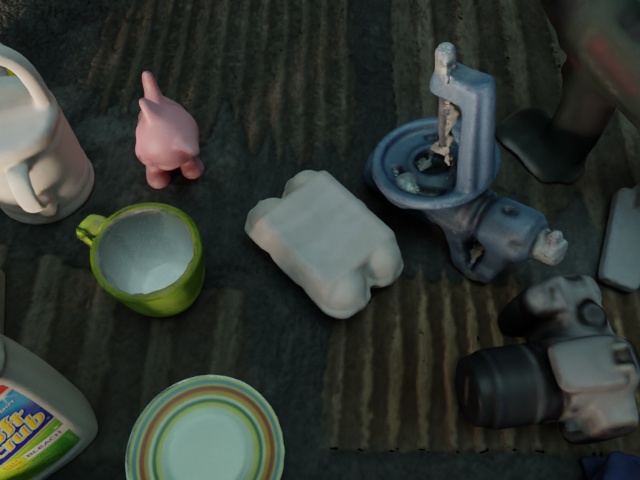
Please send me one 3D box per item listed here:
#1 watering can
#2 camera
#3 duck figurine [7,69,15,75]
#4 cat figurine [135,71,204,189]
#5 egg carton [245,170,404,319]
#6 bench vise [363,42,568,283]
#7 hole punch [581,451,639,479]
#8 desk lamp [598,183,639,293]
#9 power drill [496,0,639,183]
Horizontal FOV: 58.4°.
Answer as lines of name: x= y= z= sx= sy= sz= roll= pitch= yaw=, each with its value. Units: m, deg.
watering can: x=-0.294 y=-0.109 z=0.533 sx=0.172 sy=0.194 sz=0.101 roll=41 pitch=67 yaw=17
camera: x=0.191 y=0.105 z=0.501 sx=0.137 sy=0.101 sz=0.143 roll=-6 pitch=63 yaw=-6
duck figurine: x=-0.381 y=-0.188 z=0.631 sx=0.104 sy=0.086 sz=0.077 roll=23 pitch=63 yaw=9
cat figurine: x=-0.160 y=-0.115 z=0.587 sx=0.067 sy=0.118 sz=0.127 roll=-17 pitch=64 yaw=-11
egg carton: x=0.005 y=0.002 z=0.562 sx=0.107 sy=0.069 sz=0.150 roll=-40 pitch=71 yaw=-21
bench vise: x=0.143 y=-0.070 z=0.523 sx=0.207 sy=0.220 sz=0.121 roll=22 pitch=63 yaw=9
hole punch: x=0.255 y=0.227 z=0.446 sx=0.108 sy=0.091 sz=0.101 roll=36 pitch=66 yaw=15
desk lamp: x=0.375 y=-0.066 z=0.539 sx=0.118 sy=0.213 sz=0.203 roll=21 pitch=63 yaw=8
power drill: x=0.260 y=-0.163 z=0.586 sx=0.076 sy=0.208 sz=0.229 roll=-32 pitch=68 yaw=-18
